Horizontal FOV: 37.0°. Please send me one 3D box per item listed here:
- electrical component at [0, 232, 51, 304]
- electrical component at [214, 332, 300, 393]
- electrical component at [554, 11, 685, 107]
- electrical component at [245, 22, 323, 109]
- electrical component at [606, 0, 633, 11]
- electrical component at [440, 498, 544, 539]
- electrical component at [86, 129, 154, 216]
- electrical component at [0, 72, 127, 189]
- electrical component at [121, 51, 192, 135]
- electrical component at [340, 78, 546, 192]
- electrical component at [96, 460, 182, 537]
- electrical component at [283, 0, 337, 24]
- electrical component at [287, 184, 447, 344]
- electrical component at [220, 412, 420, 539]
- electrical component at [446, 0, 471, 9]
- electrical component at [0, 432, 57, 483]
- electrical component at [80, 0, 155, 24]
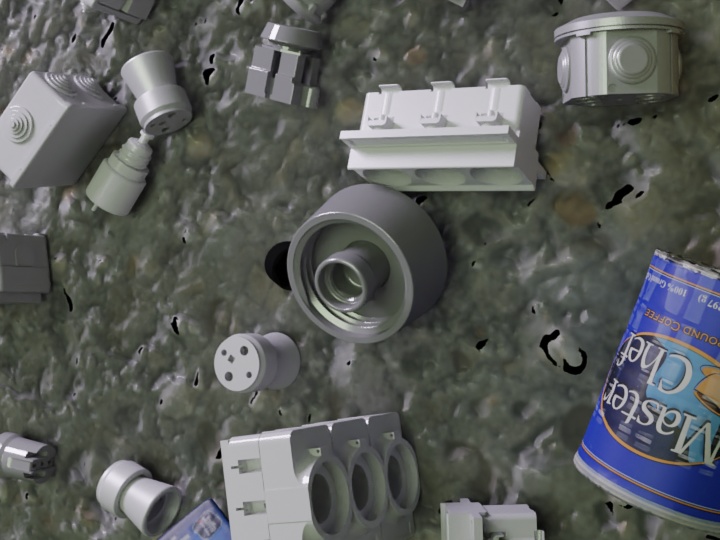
[{"bbox_3d":[-0.331,0.004,0.953,0.096,0.062,0.061,-11,83,28],"label":"electrical component"},{"bbox_3d":[-0.078,0.070,0.817,0.045,0.055,0.045,-1,87,28],"label":"electrical component"},{"bbox_3d":[0.164,-0.133,0.682,0.080,0.080,0.051,0,93,28],"label":"electrical component"},{"bbox_3d":[-0.055,-0.157,0.821,0.066,0.048,0.055,19,104,28],"label":"electrical component"},{"bbox_3d":[0.163,-0.227,0.700,0.059,0.054,0.095,-37,72,22],"label":"electrical component"},{"bbox_3d":[0.088,0.218,0.712,0.063,0.078,0.121,-1,87,-1],"label":"electrical component"},{"bbox_3d":[-0.196,-0.082,0.896,0.040,0.040,0.078,42,107,23],"label":"electrical component"},{"bbox_3d":[-0.256,-0.118,0.898,0.048,0.100,0.099,43,108,10],"label":"electrical component"},{"bbox_3d":[-0.166,-0.144,0.880,0.045,0.045,0.055,-29,75,24],"label":"electrical component"},{"bbox_3d":[0.060,-0.091,0.741,0.121,0.079,0.063,2,74,28],"label":"electrical component"},{"bbox_3d":[-0.180,0.184,0.874,0.055,0.045,0.045,23,99,28],"label":"electrical component"},{"bbox_3d":[-0.030,-0.221,0.811,0.062,0.048,0.048,-46,68,11],"label":"electrical component"},{"bbox_3d":[0.000,0.000,0.753,0.108,0.060,0.108,12,117,24],"label":"electrical component"},{"bbox_3d":[-0.021,0.149,0.729,0.062,0.150,0.089,-11,83,28],"label":"electrical component"},{"bbox_3d":[0.074,-0.249,0.744,0.079,0.063,0.121,33,103,26],"label":"electrical component"},{"bbox_3d":[-0.295,0.165,0.941,0.046,0.040,0.040,8,91,22],"label":"electrical component"},{"bbox_3d":[-0.200,-0.249,0.893,0.061,0.062,0.096,42,107,23],"label":"electrical component"}]
